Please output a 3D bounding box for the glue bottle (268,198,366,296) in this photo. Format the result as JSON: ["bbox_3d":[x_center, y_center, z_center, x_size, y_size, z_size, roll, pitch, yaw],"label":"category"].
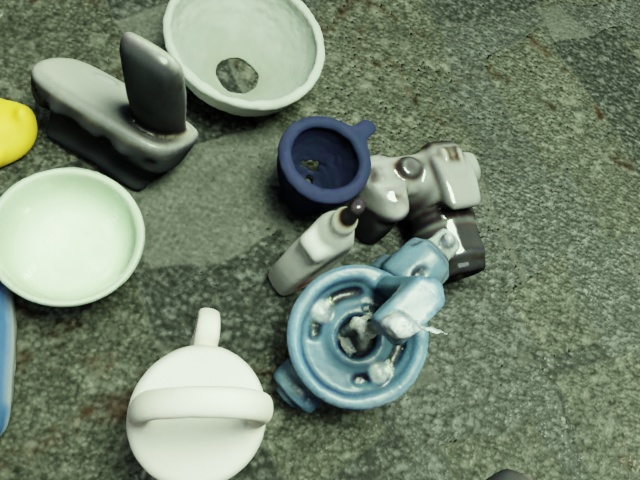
[{"bbox_3d":[0.005,0.002,0.512,0.078,0.173,0.037,-35,84,-25],"label":"glue bottle"}]

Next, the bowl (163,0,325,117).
[{"bbox_3d":[-0.083,-0.195,0.610,0.168,0.074,0.167,6,69,-16],"label":"bowl"}]

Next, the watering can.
[{"bbox_3d":[-0.089,0.137,0.421,0.101,0.193,0.173,-14,76,-22],"label":"watering can"}]

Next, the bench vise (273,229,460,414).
[{"bbox_3d":[0.053,0.047,0.486,0.121,0.219,0.207,30,65,-5],"label":"bench vise"}]

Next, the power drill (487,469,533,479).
[{"bbox_3d":[0.040,0.257,0.411,0.075,0.208,0.230,44,64,2],"label":"power drill"}]

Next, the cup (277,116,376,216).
[{"bbox_3d":[0.003,-0.072,0.582,0.091,0.095,0.118,47,64,3],"label":"cup"}]

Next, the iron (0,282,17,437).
[{"bbox_3d":[-0.297,0.048,0.416,0.119,0.141,0.258,-1,71,-18],"label":"iron"}]

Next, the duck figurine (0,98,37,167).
[{"bbox_3d":[-0.308,-0.108,0.500,0.105,0.086,0.077,-10,74,-21],"label":"duck figurine"}]

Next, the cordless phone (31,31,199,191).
[{"bbox_3d":[-0.177,-0.136,0.497,0.148,0.185,0.094,28,65,-6],"label":"cordless phone"}]

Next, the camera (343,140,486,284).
[{"bbox_3d":[0.114,-0.025,0.597,0.143,0.100,0.137,-10,74,-21],"label":"camera"}]
